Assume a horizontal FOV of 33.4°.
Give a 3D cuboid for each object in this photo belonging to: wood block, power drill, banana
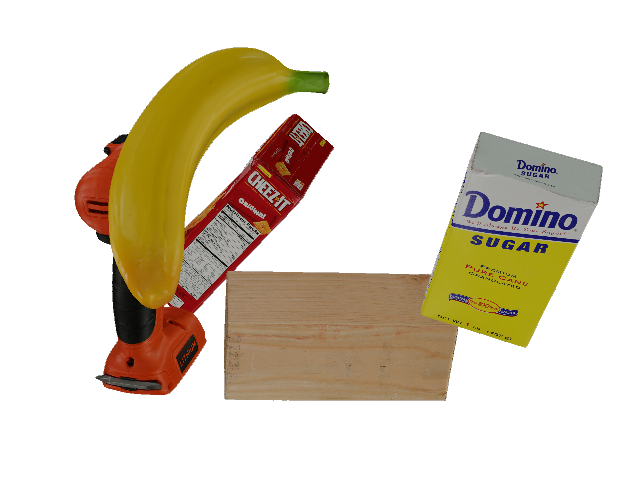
[{"bbox_3d":[0.014,0.090,1.000,0.206,0.090,0.091,1,30,-7],"label":"wood block"},{"bbox_3d":[-0.123,0.006,0.801,0.057,0.188,0.184,5,23,15],"label":"power drill"},{"bbox_3d":[-0.061,-0.047,0.529,0.070,0.037,0.197,17,46,15],"label":"banana"}]

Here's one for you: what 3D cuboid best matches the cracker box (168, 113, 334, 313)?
[{"bbox_3d":[-0.092,-0.031,1.217,0.214,0.072,0.164,-46,8,27],"label":"cracker box"}]

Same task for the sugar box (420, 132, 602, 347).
[{"bbox_3d":[0.140,0.005,0.809,0.093,0.048,0.176,16,-39,5],"label":"sugar box"}]
